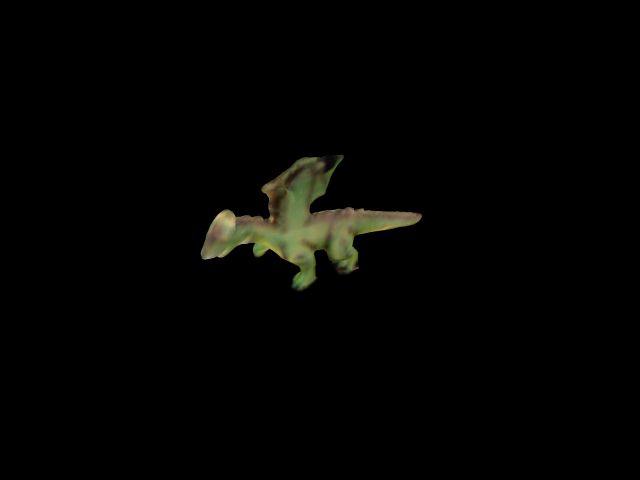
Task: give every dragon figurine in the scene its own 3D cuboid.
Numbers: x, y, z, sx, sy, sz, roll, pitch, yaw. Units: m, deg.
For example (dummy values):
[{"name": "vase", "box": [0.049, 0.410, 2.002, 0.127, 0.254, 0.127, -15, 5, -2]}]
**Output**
[{"name": "dragon figurine", "box": [0.003, -0.043, 0.850, 0.412, 0.124, 0.237, -22, -33, -15]}]
